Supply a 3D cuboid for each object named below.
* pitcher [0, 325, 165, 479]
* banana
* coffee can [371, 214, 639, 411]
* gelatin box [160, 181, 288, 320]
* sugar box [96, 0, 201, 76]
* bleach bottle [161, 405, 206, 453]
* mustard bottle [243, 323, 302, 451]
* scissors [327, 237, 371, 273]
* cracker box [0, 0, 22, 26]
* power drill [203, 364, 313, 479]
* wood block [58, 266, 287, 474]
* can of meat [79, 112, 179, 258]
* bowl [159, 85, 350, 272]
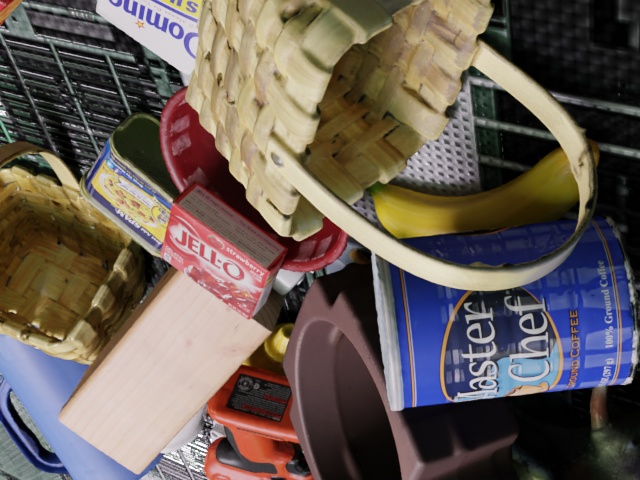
[{"bbox_3d":[-0.284,0.161,1.190,0.145,0.149,0.242,12,138,50],"label":"pitcher"},{"bbox_3d":[0.102,-0.024,0.695,0.198,0.037,0.069,-5,131,46],"label":"banana"},{"bbox_3d":[0.105,0.043,0.634,0.140,0.103,0.103,-6,138,1],"label":"coffee can"},{"bbox_3d":[-0.073,0.009,0.786,0.089,0.030,0.073,35,144,8],"label":"gelatin box"},{"bbox_3d":[-0.084,-0.182,0.663,0.093,0.048,0.176,35,146,3],"label":"sugar box"},{"bbox_3d":[-0.138,0.114,1.047,0.103,0.068,0.251,50,146,16],"label":"bleach bottle"},{"bbox_3d":[-0.040,0.132,0.998,0.096,0.058,0.192,29,146,9],"label":"mustard bottle"},{"bbox_3d":[-0.006,0.001,0.841,0.202,0.016,0.096,30,142,10],"label":"scissors"},{"bbox_3d":[-0.310,-0.216,0.805,0.164,0.072,0.214,48,146,-16],"label":"cracker box"},{"bbox_3d":[-0.025,0.193,0.969,0.184,0.057,0.188,12,144,11],"label":"power drill"},{"bbox_3d":[-0.125,0.093,0.914,0.090,0.090,0.206,37,119,-9],"label":"wood block"},{"bbox_3d":[-0.137,-0.045,0.871,0.102,0.057,0.084,40,145,-6],"label":"can of meat"},{"bbox_3d":[-0.034,-0.055,0.758,0.162,0.055,0.162,25,142,22],"label":"bowl"}]
